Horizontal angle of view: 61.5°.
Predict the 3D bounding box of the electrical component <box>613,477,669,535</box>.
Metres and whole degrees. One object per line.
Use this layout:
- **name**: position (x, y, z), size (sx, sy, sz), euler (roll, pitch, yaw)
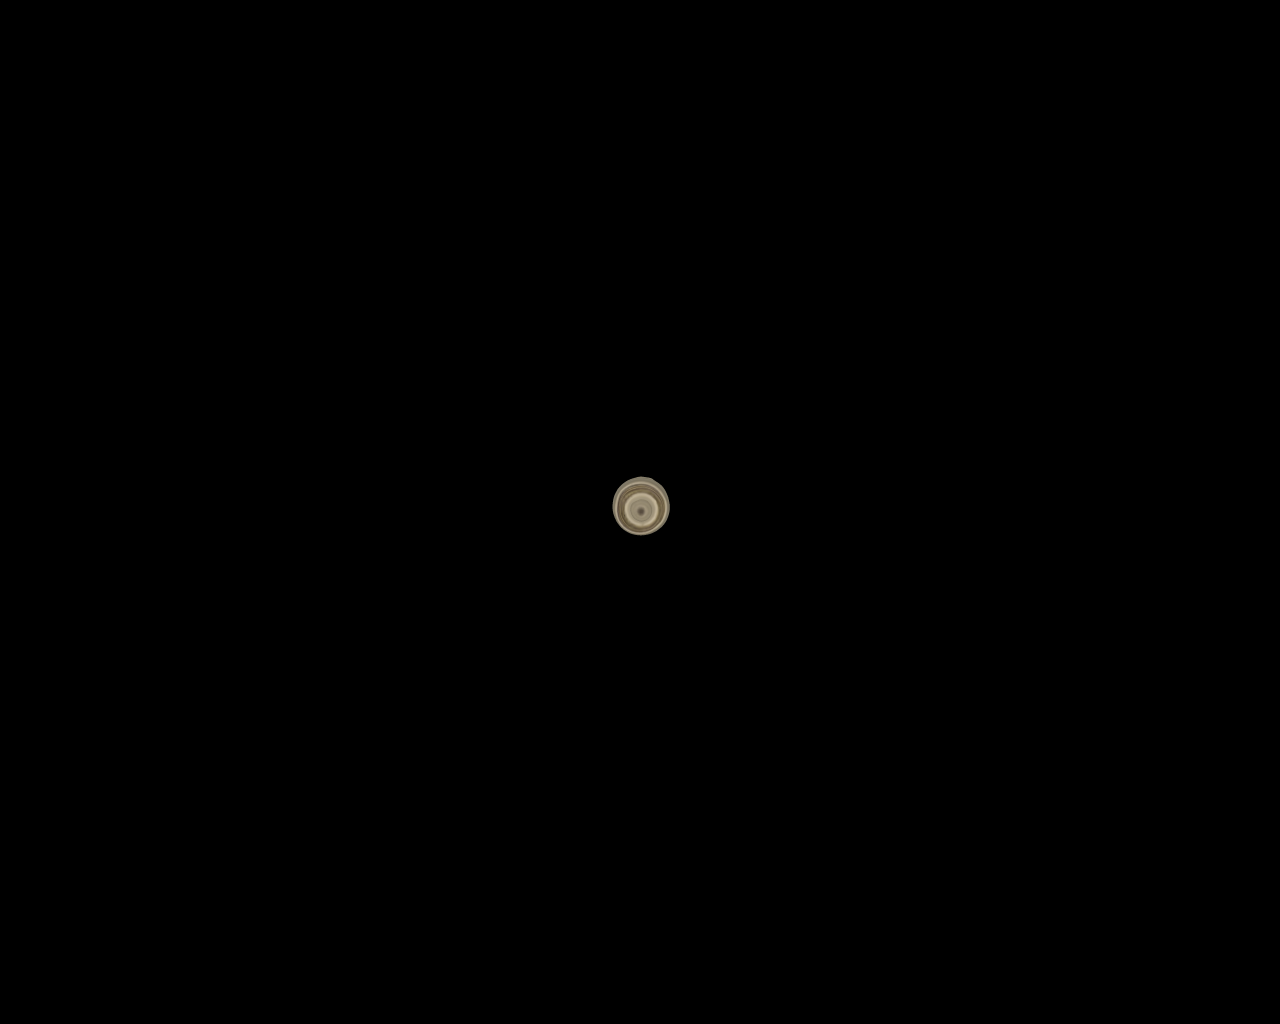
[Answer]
- **electrical component**: position (0.001, -0.003, 0.650), size (0.035, 0.035, 0.061), euler (0, 5, 0)
